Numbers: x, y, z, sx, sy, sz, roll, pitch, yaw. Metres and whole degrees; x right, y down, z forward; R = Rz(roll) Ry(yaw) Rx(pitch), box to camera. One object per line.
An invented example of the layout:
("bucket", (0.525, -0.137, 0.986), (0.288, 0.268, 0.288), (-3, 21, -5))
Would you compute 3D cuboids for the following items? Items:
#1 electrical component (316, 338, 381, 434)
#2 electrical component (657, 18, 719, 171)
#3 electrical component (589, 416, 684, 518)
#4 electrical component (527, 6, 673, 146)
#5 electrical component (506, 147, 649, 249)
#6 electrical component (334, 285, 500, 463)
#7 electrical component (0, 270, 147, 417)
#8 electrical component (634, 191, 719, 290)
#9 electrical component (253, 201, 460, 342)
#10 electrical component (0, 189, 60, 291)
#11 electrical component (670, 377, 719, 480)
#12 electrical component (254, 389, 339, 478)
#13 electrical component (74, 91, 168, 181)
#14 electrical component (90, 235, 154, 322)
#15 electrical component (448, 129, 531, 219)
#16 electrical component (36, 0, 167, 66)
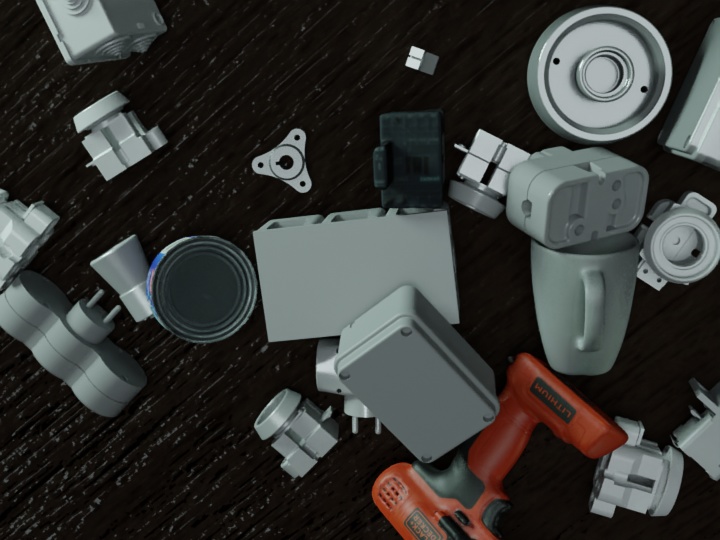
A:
("electrical component", (0.005, 0.095, 0.875), (0.077, 0.043, 0.079), (1, 99, 6))
("electrical component", (0.272, -0.126, 0.778), (0.056, 0.108, 0.108), (23, 101, 0))
("electrical component", (0.222, 0.162, 0.856), (0.057, 0.058, 0.078), (16, 100, 6))
("electrical component", (0.182, -0.146, 0.808), (0.108, 0.060, 0.108), (1, 99, 6))
("electrical component", (0.160, -0.057, 0.809), (0.095, 0.059, 0.053), (-13, 120, -26))
("electrical component", (0.043, 0.079, 0.806), (0.078, 0.057, 0.113), (-37, 109, 20))
("electrical component", (-0.229, 0.049, 0.887), (0.138, 0.052, 0.073), (44, 101, -2))
("electrical component", (0.244, -0.021, 0.824), (0.058, 0.057, 0.078), (33, 101, 0))
("electrical component", (0.000, 0.000, 0.849), (0.150, 0.061, 0.089), (-6, 100, 7))
("electrical component", (-0.293, -0.031, 0.879), (0.057, 0.058, 0.078), (39, 101, -4))
("electrical component", (0.286, 0.128, 0.851), (0.081, 0.042, 0.063), (42, 103, -1))
("electrical component", (-0.053, 0.131, 0.886), (0.055, 0.048, 0.066), (42, 101, -9))
("electrical component", (-0.197, -0.109, 0.863), (0.066, 0.048, 0.055), (-30, 102, 10))
("electrical component", (-0.185, 0.010, 0.883), (0.044, 0.044, 0.065), (-31, 100, 10))
("electrical component", (0.099, -0.073, 0.837), (0.066, 0.048, 0.055), (27, 93, 1))
("electrical component", (-0.201, -0.209, 0.820), (0.048, 0.100, 0.099), (-23, 96, 22))
